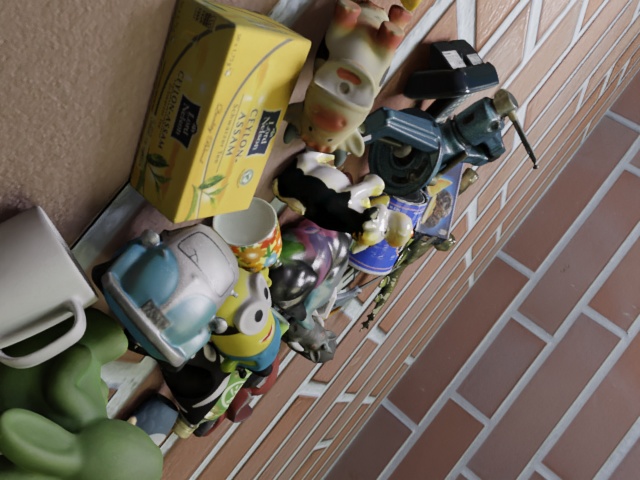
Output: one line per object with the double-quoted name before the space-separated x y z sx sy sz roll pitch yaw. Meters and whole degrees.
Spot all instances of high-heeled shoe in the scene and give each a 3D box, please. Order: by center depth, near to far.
"high-heeled shoe" -0.172 0.161 0.633 0.145 0.086 0.248 -51 149 -60

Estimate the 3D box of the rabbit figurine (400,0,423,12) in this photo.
"rabbit figurine" 0.124 -0.298 0.532 0.162 0.122 0.173 -46 175 -8

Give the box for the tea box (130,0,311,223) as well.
"tea box" -0.086 -0.106 0.457 0.098 0.068 0.169 -19 139 -53

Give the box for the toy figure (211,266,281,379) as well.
"toy figure" -0.091 0.098 0.611 0.089 0.082 0.180 -9 146 -3

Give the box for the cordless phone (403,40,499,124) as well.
"cordless phone" 0.163 -0.200 0.803 0.146 0.089 0.184 -27 165 -46

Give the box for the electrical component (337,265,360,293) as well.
"electrical component" 0.037 0.049 0.943 0.119 0.048 0.074 -44 156 -21

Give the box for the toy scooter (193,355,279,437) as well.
"toy scooter" -0.127 0.246 0.883 0.184 0.075 0.135 -48 157 -3

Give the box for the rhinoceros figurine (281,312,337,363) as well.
"rhinoceros figurine" -0.022 0.165 0.915 0.073 0.112 0.190 -45 152 -10

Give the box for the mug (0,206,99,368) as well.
"mug" -0.221 0.045 0.381 0.107 0.110 0.080 -31 159 -18

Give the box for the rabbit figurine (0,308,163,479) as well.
"rabbit figurine" -0.212 0.154 0.461 0.121 0.170 0.159 -59 157 14

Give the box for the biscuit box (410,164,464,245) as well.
"biscuit box" 0.205 -0.097 0.921 0.063 0.059 0.202 101 2 -80

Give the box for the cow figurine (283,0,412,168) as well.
"cow figurine" 0.024 -0.156 0.510 0.195 0.085 0.127 -72 -174 -53

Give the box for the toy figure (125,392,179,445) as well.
"toy figure" -0.254 0.270 0.702 0.154 0.058 0.064 -47 118 -9

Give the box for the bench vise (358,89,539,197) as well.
"bench vise" 0.133 -0.131 0.698 0.240 0.129 0.224 7 162 -44

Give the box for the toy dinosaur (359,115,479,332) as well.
"toy dinosaur" 0.187 -0.020 1.070 0.198 0.105 0.470 -14 127 -46

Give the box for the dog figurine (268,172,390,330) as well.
"dog figurine" -0.001 -0.002 0.729 0.219 0.109 0.191 -54 155 -9

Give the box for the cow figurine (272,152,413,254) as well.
"cow figurine" 0.027 -0.040 0.641 0.098 0.167 0.068 -38 158 -35

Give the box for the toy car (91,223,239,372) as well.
"toy car" -0.122 0.035 0.473 0.103 0.109 0.162 -35 -168 -5
